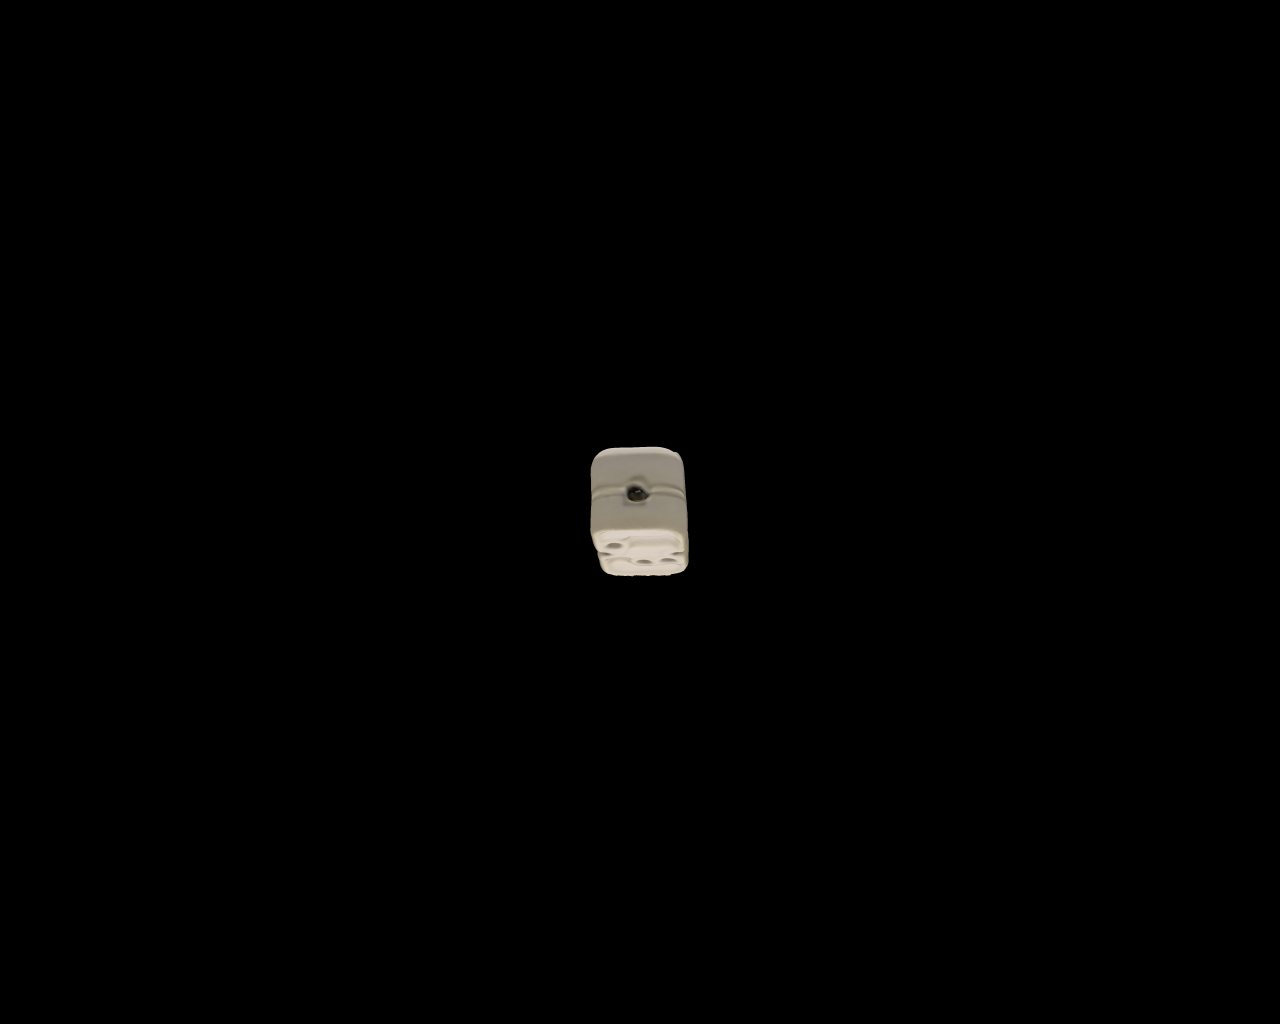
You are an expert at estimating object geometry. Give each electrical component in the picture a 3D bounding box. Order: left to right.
[{"bbox_3d":[0.001,-0.003,0.650,0.054,0.059,0.095,-1,-19,3],"label":"electrical component"}]
